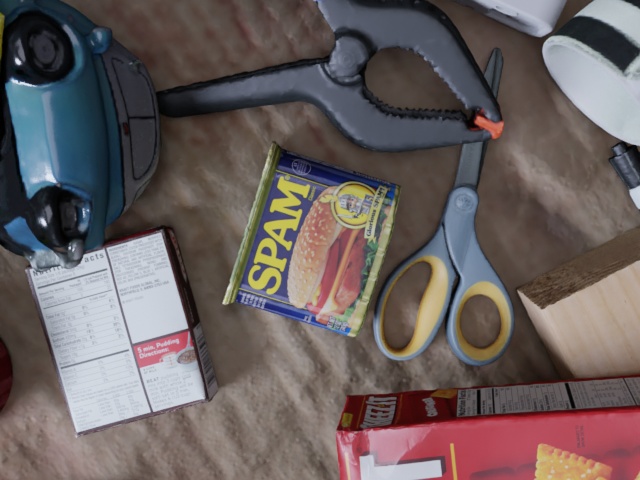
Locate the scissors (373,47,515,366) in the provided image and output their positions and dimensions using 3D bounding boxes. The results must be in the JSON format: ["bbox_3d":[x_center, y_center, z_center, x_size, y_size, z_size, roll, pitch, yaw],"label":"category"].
[{"bbox_3d":[0.103,-0.008,0.664,0.096,0.016,0.202,28,94,-3],"label":"scissors"}]

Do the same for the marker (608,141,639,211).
[{"bbox_3d":[0.214,-0.008,0.662,0.020,0.020,0.121,-31,93,3],"label":"marker"}]

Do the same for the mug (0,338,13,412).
[{"bbox_3d":[-0.241,0.097,0.642,0.093,0.081,0.117,34,94,-3],"label":"mug"}]

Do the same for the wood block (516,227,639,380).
[{"bbox_3d":[0.208,0.105,0.635,0.090,0.091,0.206,-27,93,2],"label":"wood block"}]

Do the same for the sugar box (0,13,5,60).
[{"bbox_3d":[-0.224,-0.062,0.595,0.093,0.048,0.176,38,131,27],"label":"sugar box"}]

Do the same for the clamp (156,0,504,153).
[{"bbox_3d":[0.008,-0.104,0.636,0.210,0.036,0.165,32,111,-4],"label":"clamp"}]

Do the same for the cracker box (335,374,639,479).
[{"bbox_3d":[0.123,0.162,0.566,0.214,0.072,0.164,-5,96,9],"label":"cracker box"}]

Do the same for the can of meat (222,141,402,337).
[{"bbox_3d":[-0.004,0.001,0.646,0.084,0.057,0.102,17,95,-4],"label":"can of meat"}]

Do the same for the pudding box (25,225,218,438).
[{"bbox_3d":[-0.121,0.056,0.660,0.090,0.039,0.113,-15,92,3],"label":"pudding box"}]
